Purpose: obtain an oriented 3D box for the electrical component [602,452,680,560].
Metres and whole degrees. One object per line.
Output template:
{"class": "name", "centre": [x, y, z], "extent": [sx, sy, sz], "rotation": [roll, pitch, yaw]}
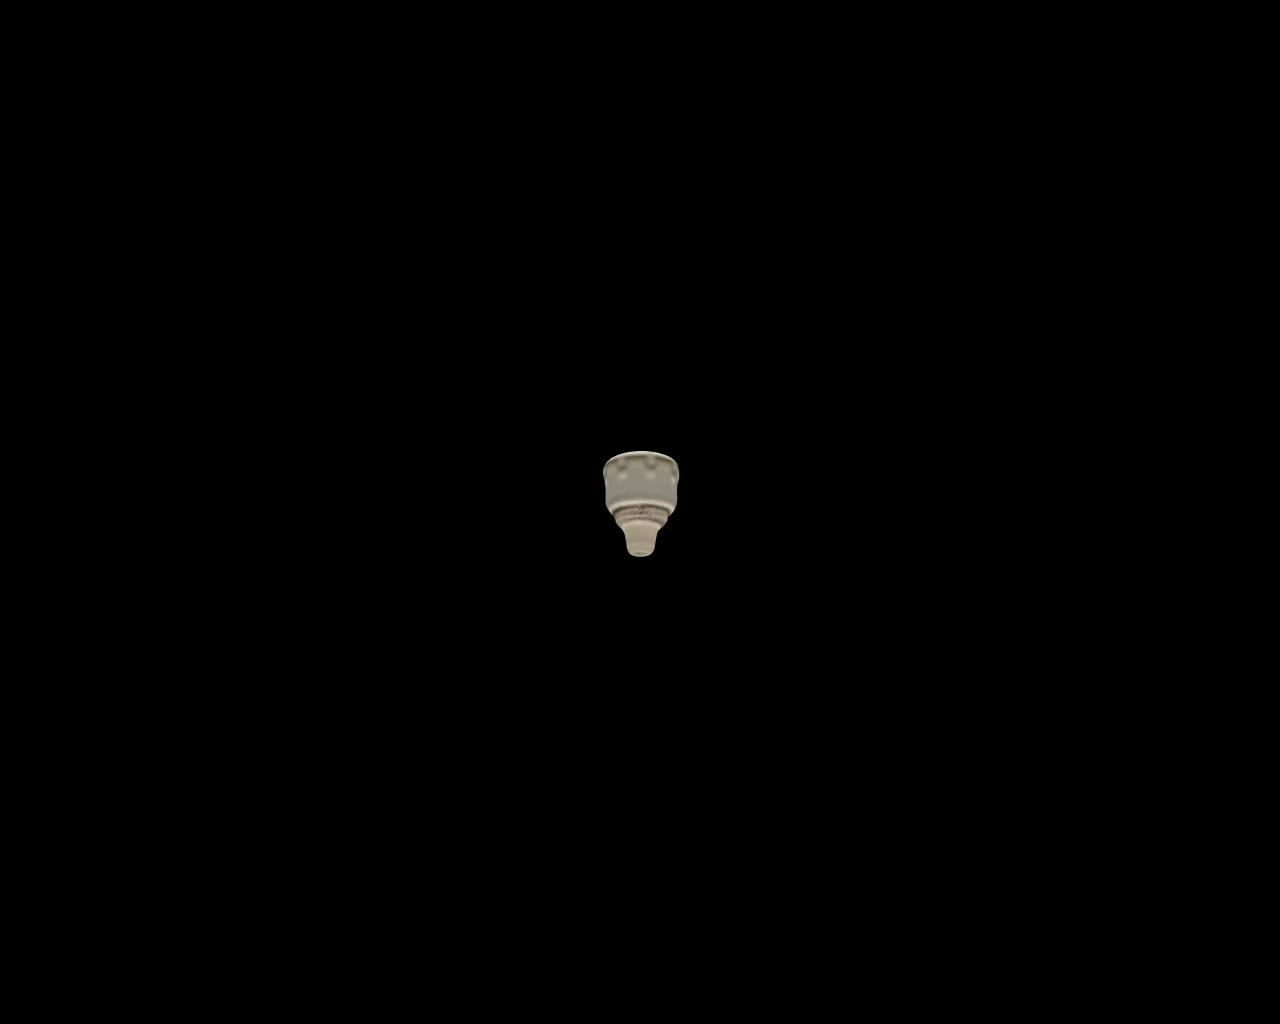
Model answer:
{"class": "electrical component", "centre": [0.001, -0.003, 0.650], "extent": [0.048, 0.062, 0.048], "rotation": [0, -19, 0]}
